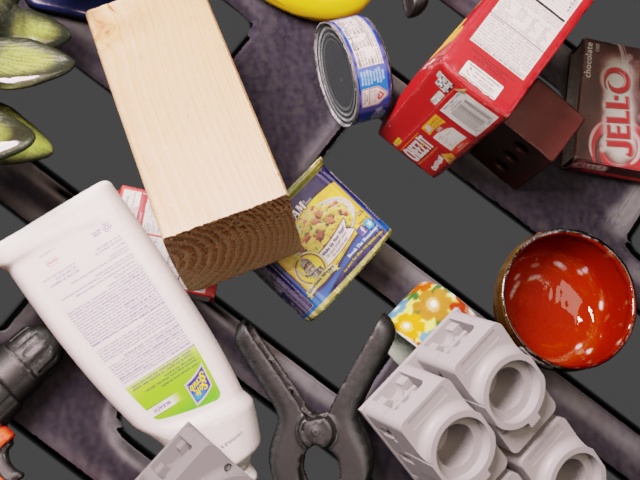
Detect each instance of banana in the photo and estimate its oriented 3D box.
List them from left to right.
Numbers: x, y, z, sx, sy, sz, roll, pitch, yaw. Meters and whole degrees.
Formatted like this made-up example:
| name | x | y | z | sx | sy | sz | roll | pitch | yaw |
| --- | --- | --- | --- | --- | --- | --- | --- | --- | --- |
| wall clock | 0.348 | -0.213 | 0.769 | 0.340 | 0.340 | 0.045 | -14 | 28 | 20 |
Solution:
| name | x | y | z | sx | sy | sz | roll | pitch | yaw |
| --- | --- | --- | --- | --- | --- | --- | --- | --- | --- |
| banana | -0.038 | -0.233 | 0.892 | 0.197 | 0.037 | 0.069 | 27 | 75 | -3 |

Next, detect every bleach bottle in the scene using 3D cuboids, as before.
| name | x | y | z | sx | sy | sz | roll | pitch | yaw |
| --- | --- | --- | --- | --- | --- | --- | --- | --- | --- |
| bleach bottle | -0.126 | 0.087 | 0.770 | 0.102 | 0.068 | 0.251 | -32 | 97 | -4 |

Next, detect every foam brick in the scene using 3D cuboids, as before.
| name | x | y | z | sx | sy | sz | roll | pitch | yaw |
| --- | --- | --- | --- | --- | --- | --- | --- | --- | --- |
| foam brick | 0.169 | -0.085 | 0.873 | 0.053 | 0.078 | 0.051 | 40 | 71 | 1 |

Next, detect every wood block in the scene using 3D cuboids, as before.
| name | x | y | z | sx | sy | sz | roll | pitch | yaw |
| --- | --- | --- | --- | --- | --- | --- | --- | --- | --- |
| wood block | -0.093 | -0.080 | 0.782 | 0.091 | 0.090 | 0.206 | -21 | 63 | -4 |

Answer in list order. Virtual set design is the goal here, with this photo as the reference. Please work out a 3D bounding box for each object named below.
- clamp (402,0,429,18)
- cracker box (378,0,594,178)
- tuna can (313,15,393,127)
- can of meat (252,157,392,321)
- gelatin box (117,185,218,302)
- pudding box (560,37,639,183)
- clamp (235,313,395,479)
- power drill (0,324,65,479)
| name | x | y | z | sx | sy | sz | roll | pitch | yaw |
| --- | --- | --- | --- | --- | --- | --- | --- | --- | --- |
| clamp | 0.048 | -0.295 | 0.903 | 0.164 | 0.036 | 0.209 | 28 | 60 | -1 |
| cracker box | 0.148 | -0.167 | 0.844 | 0.072 | 0.164 | 0.213 | 38 | 73 | -2 |
| tuna can | 0.026 | -0.136 | 0.855 | 0.033 | 0.086 | 0.086 | -16 | 80 | -16 |
| can of meat | -0.005 | 0.001 | 0.831 | 0.084 | 0.057 | 0.102 | 43 | 74 | 0 |
| gelatin box | -0.119 | 0.003 | 0.823 | 0.089 | 0.030 | 0.073 | 11 | 76 | -8 |
| pudding box | 0.258 | -0.109 | 0.915 | 0.090 | 0.039 | 0.113 | 9 | 75 | -8 |
| clamp | 0.009 | 0.133 | 0.792 | 0.120 | 0.039 | 0.171 | -12 | 90 | 17 |
| power drill | -0.208 | 0.176 | 0.752 | 0.187 | 0.057 | 0.184 | 45 | 73 | 4 |
